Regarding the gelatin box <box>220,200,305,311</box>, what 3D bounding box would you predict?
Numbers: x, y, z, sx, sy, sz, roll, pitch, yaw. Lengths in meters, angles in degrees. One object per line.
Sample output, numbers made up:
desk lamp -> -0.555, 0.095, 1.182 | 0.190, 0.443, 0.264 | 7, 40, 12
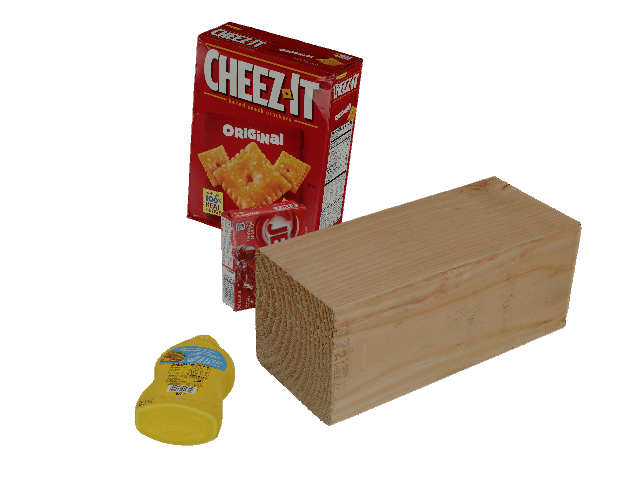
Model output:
gelatin box -> -0.050, 0.013, 0.949 | 0.073, 0.089, 0.030 | -10, 22, -28

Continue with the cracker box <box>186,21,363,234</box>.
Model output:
cracker box -> -0.054, -0.103, 1.125 | 0.164, 0.214, 0.072 | 19, 31, 21

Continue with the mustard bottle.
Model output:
mustard bottle -> -0.152, 0.166, 1.268 | 0.096, 0.058, 0.191 | 4, 25, 4

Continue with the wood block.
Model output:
wood block -> 0.066, 0.035, 0.722 | 0.205, 0.090, 0.091 | -17, 34, -31
